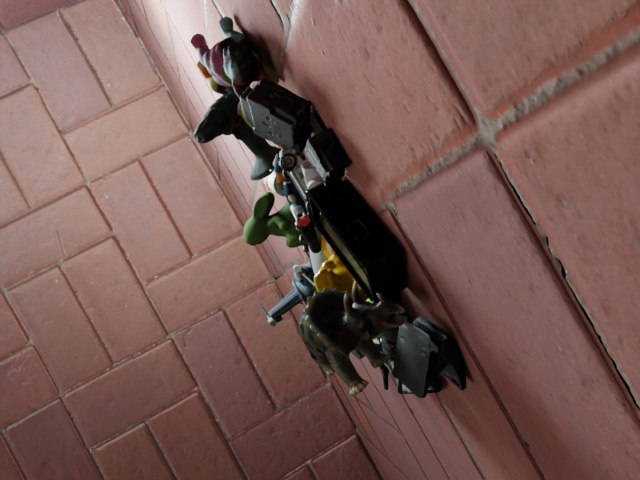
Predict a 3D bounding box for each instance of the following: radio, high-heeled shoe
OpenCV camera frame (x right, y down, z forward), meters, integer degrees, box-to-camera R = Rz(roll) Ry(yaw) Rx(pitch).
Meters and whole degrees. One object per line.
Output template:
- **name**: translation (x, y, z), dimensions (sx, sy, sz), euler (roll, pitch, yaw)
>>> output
- **radio**: translation (0.063, -0.003, 0.974), dimensions (0.230, 0.073, 0.131), euler (53, 170, 31)
- **high-heeled shoe**: translation (0.186, 0.255, 1.159), dimensions (0.249, 0.086, 0.145), euler (153, 119, -62)

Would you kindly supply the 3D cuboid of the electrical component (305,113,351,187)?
- **electrical component**: translation (0.003, -0.161, 0.937), dimensions (0.119, 0.048, 0.075), euler (58, 168, 4)

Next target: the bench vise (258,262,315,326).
- **bench vise**: translation (-0.061, 0.161, 1.554), dimensions (0.129, 0.240, 0.223), euler (52, -178, 23)

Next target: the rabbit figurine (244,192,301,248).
- **rabbit figurine**: translation (-0.123, -0.043, 1.398), dimensions (0.121, 0.170, 0.159), euler (-78, -25, -78)

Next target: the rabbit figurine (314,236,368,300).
- **rabbit figurine**: translation (0.051, 0.049, 1.126), dimensions (0.162, 0.122, 0.173), euler (57, -162, -69)

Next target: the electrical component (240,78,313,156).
- **electrical component**: translation (-0.082, -0.230, 0.992), dimensions (0.134, 0.058, 0.114), euler (29, 158, 15)

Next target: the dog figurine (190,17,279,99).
- **dog figurine**: translation (-0.168, -0.342, 1.100), dimensions (0.219, 0.108, 0.191), euler (51, 164, 31)

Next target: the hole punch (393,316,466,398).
- **hole punch**: translation (0.192, 0.197, 0.925), dimensions (0.142, 0.092, 0.115), euler (-145, 57, -70)

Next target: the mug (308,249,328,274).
- **mug**: translation (0.011, 0.038, 1.290), dimensions (0.110, 0.081, 0.107), euler (13, 123, 54)

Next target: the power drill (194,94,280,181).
- **power drill**: translation (-0.188, -0.237, 1.256), dimensions (0.086, 0.232, 0.207), euler (-18, 128, 35)

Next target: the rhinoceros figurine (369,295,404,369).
- **rhinoceros figurine**: translation (0.148, 0.178, 1.077), dimensions (0.112, 0.073, 0.190), euler (-119, 7, -47)

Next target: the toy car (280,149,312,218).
- **toy car**: translation (-0.030, -0.115, 1.172), dimensions (0.202, 0.056, 0.073), euler (59, 175, 15)

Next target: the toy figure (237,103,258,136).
- **toy figure**: translation (-0.126, -0.269, 1.151), dimensions (0.180, 0.082, 0.089), euler (35, 150, 60)

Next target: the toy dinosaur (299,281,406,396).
- **toy dinosaur**: translation (0.020, 0.175, 1.036), dimensions (0.192, 0.131, 0.405), euler (58, 159, -5)

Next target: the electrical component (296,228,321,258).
- **electrical component**: translation (-0.001, -0.004, 1.221), dimensions (0.045, 0.102, 0.078), euler (78, -175, -47)

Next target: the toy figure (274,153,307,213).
- **toy figure**: translation (-0.067, -0.133, 1.262), dimensions (0.154, 0.058, 0.064), euler (61, -173, -12)
